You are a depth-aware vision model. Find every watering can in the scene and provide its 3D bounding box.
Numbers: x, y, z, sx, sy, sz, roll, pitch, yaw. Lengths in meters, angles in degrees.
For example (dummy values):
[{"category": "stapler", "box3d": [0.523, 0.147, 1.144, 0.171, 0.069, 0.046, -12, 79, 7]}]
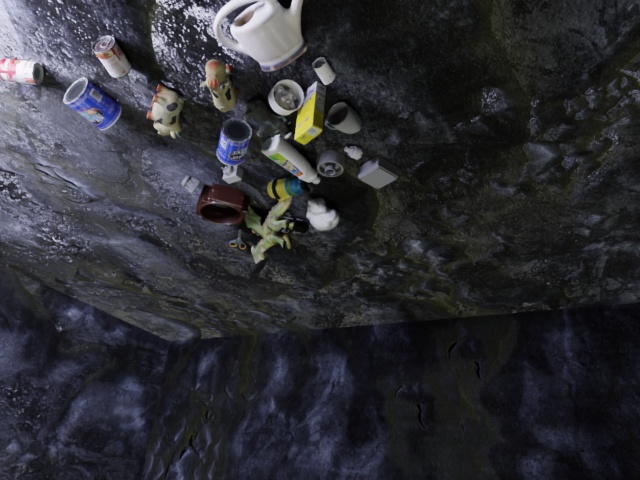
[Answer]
[{"category": "watering can", "box3d": [-0.107, -0.557, 1.329, 0.345, 0.106, 0.221, -13, 148, 28]}]

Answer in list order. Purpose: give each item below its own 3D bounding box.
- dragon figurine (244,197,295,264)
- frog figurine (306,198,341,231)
[{"category": "dragon figurine", "box3d": [-0.227, -0.076, 2.194, 0.244, 0.124, 0.403, 17, 116, 19]}, {"category": "frog figurine", "box3d": [0.007, -0.108, 2.149, 0.138, 0.124, 0.157, 14, 168, 23]}]
